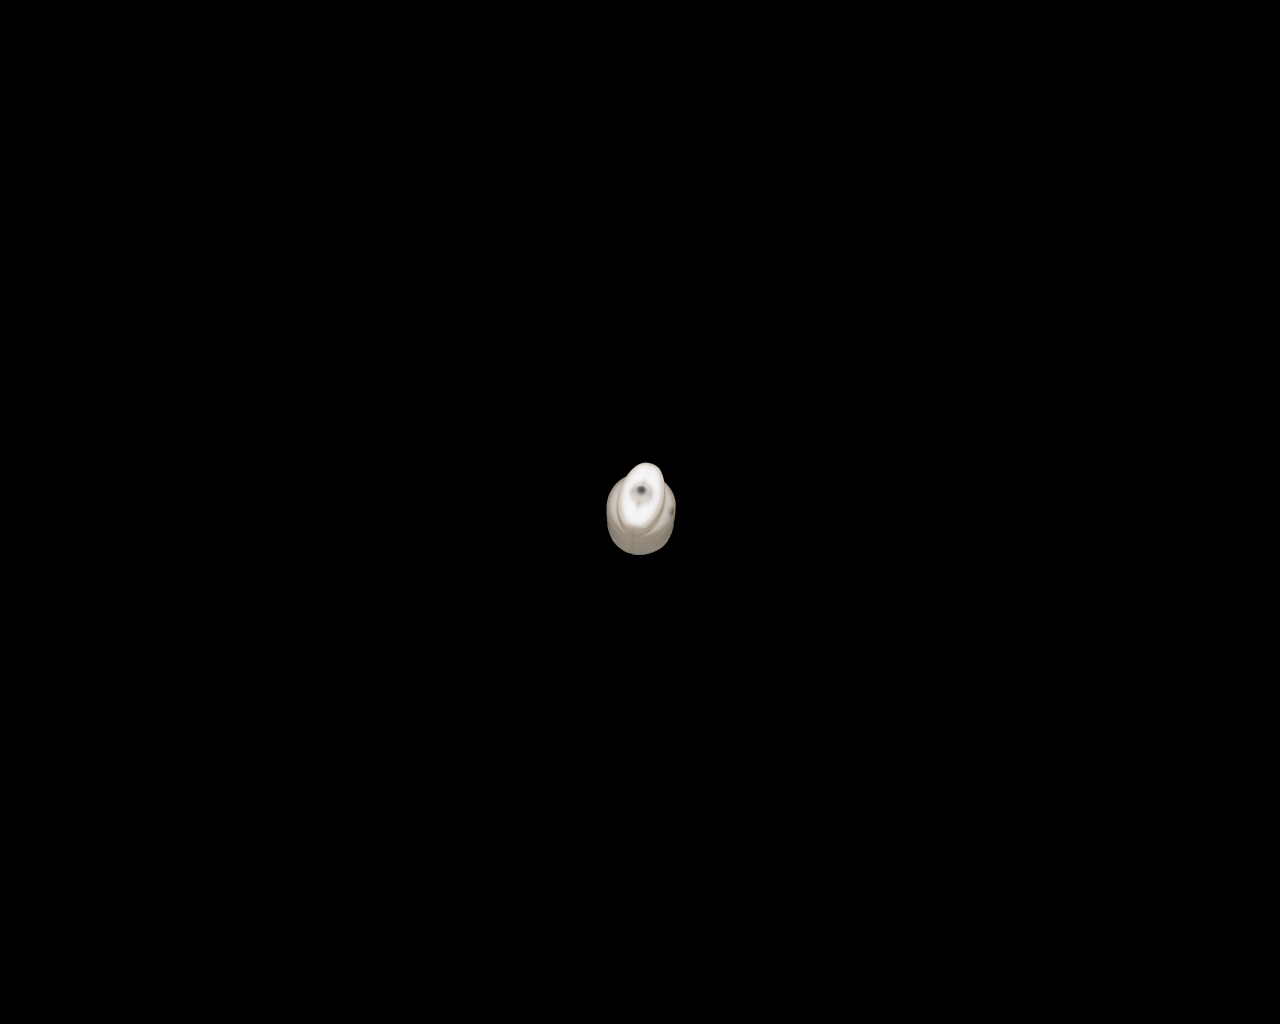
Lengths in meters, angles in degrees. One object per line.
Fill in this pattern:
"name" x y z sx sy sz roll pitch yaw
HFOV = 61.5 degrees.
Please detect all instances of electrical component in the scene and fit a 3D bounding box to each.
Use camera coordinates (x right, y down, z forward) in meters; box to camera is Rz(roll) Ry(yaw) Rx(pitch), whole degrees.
"electrical component" 0.001 -0.003 0.650 0.043 0.043 0.081 0 -16 0
